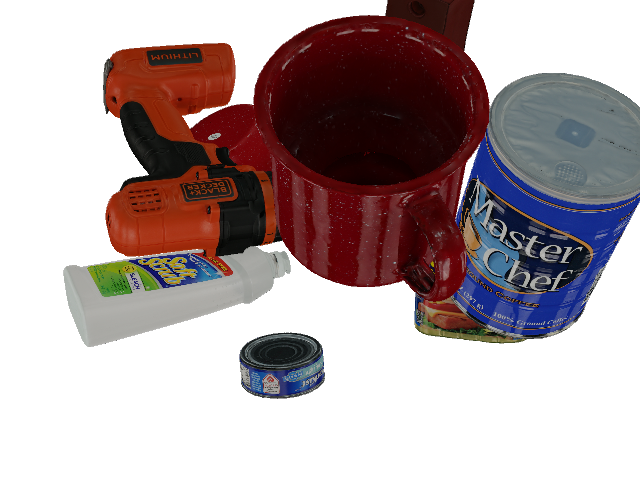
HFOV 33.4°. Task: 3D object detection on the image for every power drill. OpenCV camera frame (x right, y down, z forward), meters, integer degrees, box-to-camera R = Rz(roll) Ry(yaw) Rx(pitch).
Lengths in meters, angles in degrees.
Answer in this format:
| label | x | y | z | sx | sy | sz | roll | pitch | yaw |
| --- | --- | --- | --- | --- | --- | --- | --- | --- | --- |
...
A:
| label | x | y | z | sx | sy | sz | roll | pitch | yaw |
| --- | --- | --- | --- | --- | --- | --- | --- | --- | --- |
| power drill | -0.076 | -0.069 | 0.780 | 0.184 | 0.057 | 0.188 | -6 | 46 | -20 |

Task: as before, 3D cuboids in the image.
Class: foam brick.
| label | x | y | z | sx | sy | sz | roll | pitch | yaw |
| --- | --- | --- | --- | --- | --- | --- | --- | --- | --- |
| foam brick | 0.083 | -0.172 | 0.821 | 0.053 | 0.078 | 0.051 | 29 | 52 | 19 |

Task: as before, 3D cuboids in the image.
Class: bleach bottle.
| label | x | y | z | sx | sy | sz | roll | pitch | yaw |
| --- | --- | --- | --- | --- | --- | --- | --- | --- | --- |
| bleach bottle | -0.158 | 0.048 | 1.223 | 0.250 | 0.068 | 0.103 | -13 | 36 | -20 |

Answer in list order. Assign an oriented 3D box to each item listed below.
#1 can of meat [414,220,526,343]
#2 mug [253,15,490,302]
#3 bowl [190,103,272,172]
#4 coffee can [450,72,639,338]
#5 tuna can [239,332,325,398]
| label | x | y | z | sx | sy | sz | roll | pitch | yaw |
| --- | --- | --- | --- | --- | --- | --- | --- | --- | --- |
| can of meat | 0.127 | 0.034 | 0.875 | 0.102 | 0.084 | 0.057 | 6 | 24 | 14 |
| mug | 0.026 | -0.025 | 0.446 | 0.093 | 0.117 | 0.081 | -26 | -30 | -16 |
| bowl | -0.086 | -0.079 | 1.006 | 0.162 | 0.055 | 0.162 | -22 | 34 | 15 |
| coffee can | 0.140 | -0.019 | 0.671 | 0.102 | 0.103 | 0.140 | 0 | -39 | -9 |
| tuna can | -0.039 | 0.125 | 1.075 | 0.086 | 0.034 | 0.086 | -3 | 20 | 1 |
